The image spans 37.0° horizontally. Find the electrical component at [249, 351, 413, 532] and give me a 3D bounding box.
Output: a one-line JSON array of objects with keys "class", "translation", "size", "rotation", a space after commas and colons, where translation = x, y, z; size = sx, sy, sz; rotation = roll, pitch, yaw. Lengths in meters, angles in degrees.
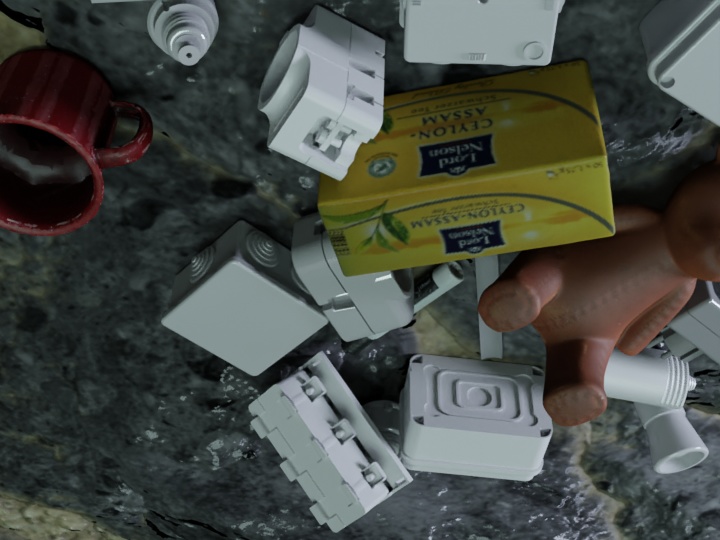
[{"class": "electrical component", "translation": [-0.027, 0.137, 0.841], "size": [0.079, 0.063, 0.121], "rotation": [-40, 82, 34]}]

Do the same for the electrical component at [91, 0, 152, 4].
[{"class": "electrical component", "translation": [-0.037, -0.187, 0.483], "size": [0.186, 0.060, 0.105], "rotation": [-2, 135, 4]}]

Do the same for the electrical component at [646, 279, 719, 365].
[{"class": "electrical component", "translation": [0.246, 0.043, 0.790], "size": [0.083, 0.047, 0.076], "rotation": [33, 128, -27]}]

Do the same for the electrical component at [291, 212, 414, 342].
[{"class": "electrical component", "translation": [0.000, 0.000, 0.754], "size": [0.059, 0.053, 0.095], "rotation": [-17, 132, 18]}]

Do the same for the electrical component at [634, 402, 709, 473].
[{"class": "electrical component", "translation": [0.244, 0.123, 0.857], "size": [0.044, 0.065, 0.044], "rotation": [-11, 147, -7]}]

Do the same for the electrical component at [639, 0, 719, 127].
[{"class": "electrical component", "translation": [0.228, -0.122, 0.619], "size": [0.113, 0.057, 0.078], "rotation": [26, 130, -21]}]

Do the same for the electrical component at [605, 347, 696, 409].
[{"class": "electrical component", "translation": [0.220, 0.081, 0.832], "size": [0.081, 0.043, 0.043], "rotation": [11, 134, -8]}]

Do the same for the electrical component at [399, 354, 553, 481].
[{"class": "electrical component", "translation": [0.089, 0.117, 0.850], "size": [0.113, 0.078, 0.057], "rotation": [6, 132, -3]}]

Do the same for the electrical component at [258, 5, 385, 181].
[{"class": "electrical component", "translation": [-0.023, -0.106, 0.625], "size": [0.056, 0.089, 0.050], "rotation": [24, 131, -20]}]

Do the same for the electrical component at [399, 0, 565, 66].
[{"class": "electrical component", "translation": [0.067, -0.161, 0.594], "size": [0.100, 0.048, 0.099], "rotation": [2, 134, 1]}]

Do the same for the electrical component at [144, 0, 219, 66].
[{"class": "electrical component", "translation": [-0.100, -0.139, 0.608], "size": [0.040, 0.078, 0.040], "rotation": [-8, 130, -9]}]

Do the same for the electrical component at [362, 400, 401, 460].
[{"class": "electrical component", "translation": [0.019, 0.142, 0.888], "size": [0.048, 0.062, 0.048], "rotation": [1, 135, 1]}]

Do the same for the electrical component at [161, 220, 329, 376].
[{"class": "electrical component", "translation": [-0.081, 0.020, 0.782], "size": [0.100, 0.048, 0.100], "rotation": [34, 127, -27]}]
